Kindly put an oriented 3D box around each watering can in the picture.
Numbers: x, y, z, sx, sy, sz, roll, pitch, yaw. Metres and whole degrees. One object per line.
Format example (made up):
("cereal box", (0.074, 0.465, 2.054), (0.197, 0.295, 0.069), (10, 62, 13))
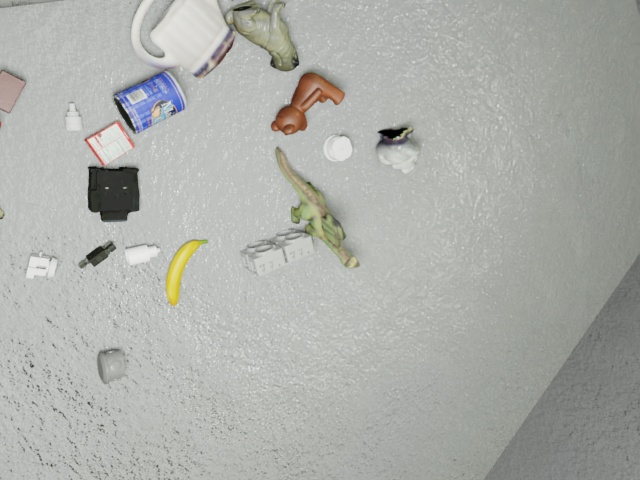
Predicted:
("watering can", (-0.298, -0.548, 1.254), (0.221, 0.105, 0.348), (38, 87, -31))

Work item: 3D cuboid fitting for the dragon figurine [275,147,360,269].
("dragon figurine", (0.004, -0.074, 1.468), (0.123, 0.245, 0.403), (-38, 119, -14))

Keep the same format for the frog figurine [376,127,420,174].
("frog figurine", (0.255, -0.274, 1.661), (0.137, 0.125, 0.156), (-15, 122, 5))
